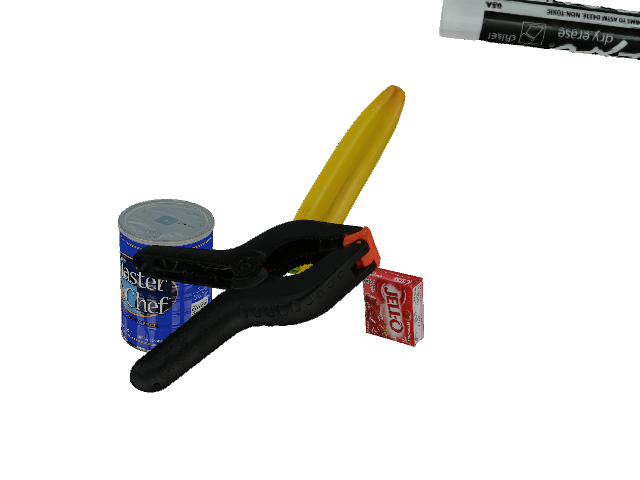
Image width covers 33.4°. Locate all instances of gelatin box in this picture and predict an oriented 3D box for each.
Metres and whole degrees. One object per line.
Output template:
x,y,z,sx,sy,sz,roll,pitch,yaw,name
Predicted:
0.092,0.083,1.346,0.073,0.089,0.030,14,31,33,gelatin box

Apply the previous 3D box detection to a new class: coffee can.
-0.169,0.039,1.170,0.103,0.140,0.103,3,27,-2,coffee can

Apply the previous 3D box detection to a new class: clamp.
-0.047,0.036,0.674,0.172,0.120,0.039,-13,-41,15,clamp

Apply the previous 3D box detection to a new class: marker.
0.106,-0.078,0.400,0.121,0.020,0.020,8,1,4,marker

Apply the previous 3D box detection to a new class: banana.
0.016,-0.041,0.878,0.037,0.197,0.070,35,-26,-14,banana
